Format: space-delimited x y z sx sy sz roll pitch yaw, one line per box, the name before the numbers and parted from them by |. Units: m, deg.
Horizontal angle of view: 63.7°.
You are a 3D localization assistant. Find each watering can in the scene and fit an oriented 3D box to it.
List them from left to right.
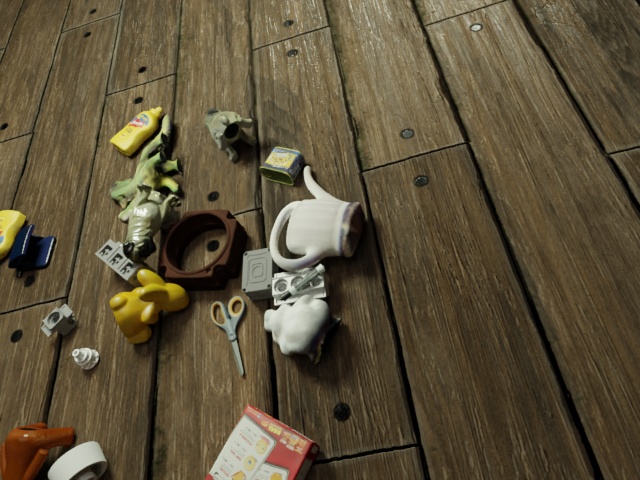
watering can | 0.004 -0.064 1.275 0.224 0.101 0.356 4 50 18

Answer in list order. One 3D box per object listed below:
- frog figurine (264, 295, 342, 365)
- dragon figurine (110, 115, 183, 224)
frog figurine | -0.052 0.182 1.124 0.160 0.122 0.138 24 88 17
dragon figurine | -0.538 -0.202 1.543 0.242 0.120 0.420 -26 45 11
